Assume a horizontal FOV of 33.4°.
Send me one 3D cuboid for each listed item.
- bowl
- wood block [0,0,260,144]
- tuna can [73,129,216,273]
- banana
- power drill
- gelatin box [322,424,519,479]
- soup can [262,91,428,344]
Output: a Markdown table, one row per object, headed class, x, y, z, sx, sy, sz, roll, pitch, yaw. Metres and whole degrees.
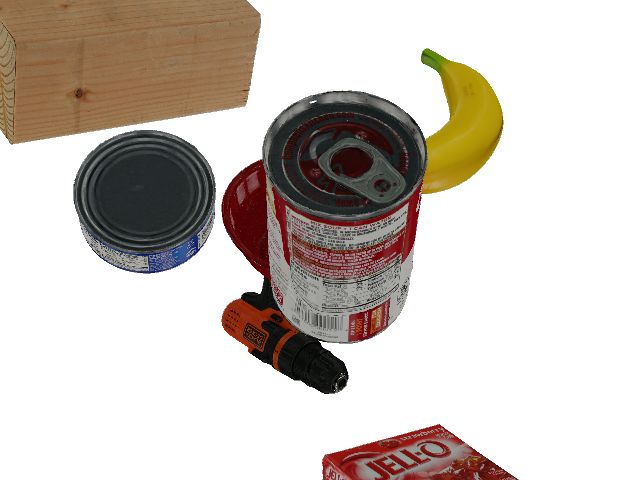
| class | x | y | z | sx | sy | sz | roll | pitch | yaw |
| --- | --- | --- | --- | --- | --- | --- | --- | --- | --- |
| bowl | -0.010 | -0.006 | 0.956 | 0.162 | 0.162 | 0.055 | 0 | -44 | -10 |
| wood block | -0.162 | -0.151 | 0.855 | 0.205 | 0.091 | 0.090 | -14 | 44 | -33 |
| tuna can | -0.107 | -0.023 | 0.660 | 0.086 | 0.086 | 0.034 | 0 | -27 | -6 |
| banana | 0.090 | -0.077 | 0.736 | 0.069 | 0.037 | 0.197 | 10 | 33 | 7 |
| power drill | -0.018 | 0.053 | 1.155 | 0.185 | 0.188 | 0.057 | 27 | 11 | 38 |
| gelatin box | 0.056 | 0.139 | 0.604 | 0.089 | 0.030 | 0.073 | -7 | 22 | -33 |
| soup can | 0.010 | -0.007 | 0.475 | 0.068 | 0.068 | 0.102 | 0 | -36 | 0 |
